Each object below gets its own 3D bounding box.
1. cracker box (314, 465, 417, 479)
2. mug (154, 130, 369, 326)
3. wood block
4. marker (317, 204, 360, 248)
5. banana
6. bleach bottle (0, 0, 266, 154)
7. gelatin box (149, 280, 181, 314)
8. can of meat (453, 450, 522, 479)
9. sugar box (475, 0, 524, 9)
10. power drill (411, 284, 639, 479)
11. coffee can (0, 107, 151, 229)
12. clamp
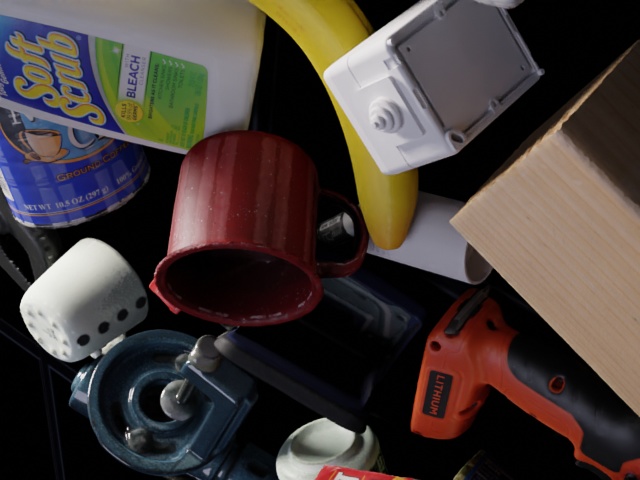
[{"bbox_3d":[0.094,0.234,0.639,0.214,0.072,0.164,2,117,31],"label":"cracker box"},{"bbox_3d":[-0.030,-0.007,0.603,0.117,0.081,0.093,3,149,1],"label":"mug"},{"bbox_3d":[0.174,0.023,0.488,0.206,0.090,0.091,45,143,2],"label":"wood block"},{"bbox_3d":[-0.005,0.001,0.698,0.020,0.020,0.121,54,142,-9],"label":"marker"},{"bbox_3d":[0.005,-0.088,0.566,0.070,0.037,0.198,-32,99,30],"label":"banana"},{"bbox_3d":[-0.161,-0.109,0.612,0.250,0.068,0.103,9,136,-6],"label":"bleach bottle"},{"bbox_3d":[-0.064,0.000,0.696,0.030,0.089,0.073,44,143,0],"label":"gelatin box"},{"bbox_3d":[0.117,0.200,0.726,0.084,0.057,0.102,37,141,15],"label":"can of meat"},{"bbox_3d":[0.065,-0.191,0.441,0.093,0.048,0.176,29,138,22],"label":"sugar box"},{"bbox_3d":[0.148,0.121,0.629,0.188,0.057,0.184,25,134,22],"label":"power drill"},{"bbox_3d":[-0.183,-0.093,0.718,0.103,0.102,0.140,12,130,37],"label":"coffee can"},{"bbox_3d":[-0.278,-0.029,0.919,0.165,0.036,0.210,10,129,40],"label":"clamp"}]
